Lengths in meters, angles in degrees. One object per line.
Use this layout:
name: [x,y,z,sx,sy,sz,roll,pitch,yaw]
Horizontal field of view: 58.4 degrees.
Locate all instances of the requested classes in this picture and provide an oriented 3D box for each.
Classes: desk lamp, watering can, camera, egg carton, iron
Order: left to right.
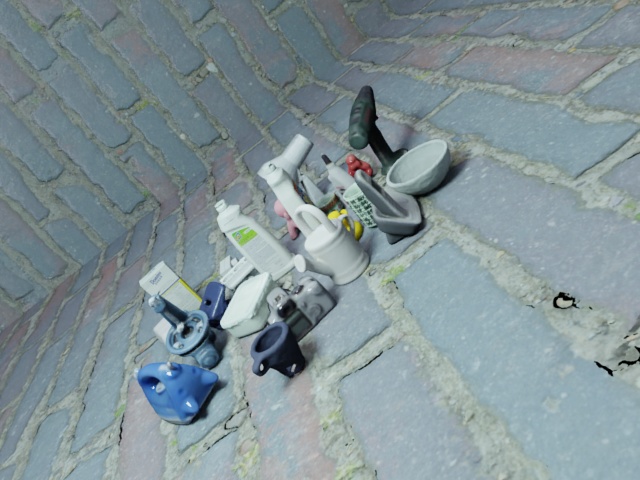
iron: [-0.347,0.322,1.276,0.257,0.142,0.119,-16,33,43]
egg carton: [-0.393,0.245,1.575,0.107,0.069,0.150,-48,25,-20]
camera: [-0.062,0.134,1.245,0.143,0.101,0.136,-43,23,-7]
desk lamp: [-0.046,-0.186,1.657,0.203,0.214,0.117,-41,23,-4]
watering can: [0.013,0.004,1.250,0.100,0.194,0.173,-22,29,35]

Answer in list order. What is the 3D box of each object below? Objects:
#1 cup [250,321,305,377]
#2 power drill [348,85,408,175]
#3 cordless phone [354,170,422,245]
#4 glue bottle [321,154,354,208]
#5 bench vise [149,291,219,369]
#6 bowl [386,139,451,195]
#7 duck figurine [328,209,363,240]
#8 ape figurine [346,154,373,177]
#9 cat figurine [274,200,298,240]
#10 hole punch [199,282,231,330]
cup: [-0.078,0.229,1.104,0.091,0.095,0.118,-18,31,40]
power drill: [0.152,-0.291,1.562,0.075,0.209,0.230,-23,28,34]
cordless phone: [0.140,-0.098,1.259,0.094,0.185,0.147,-32,24,16]
glue bottle: [0.056,-0.157,1.504,0.078,0.173,0.037,-6,40,51]
bench vise: [-0.346,0.206,1.384,0.122,0.220,0.206,-50,25,-23]
bowl: [0.244,-0.159,1.355,0.167,0.075,0.167,-32,24,17]
duck figurine: [0.048,-0.028,1.395,0.077,0.086,0.105,-9,38,50]
ape figurine: [0.104,-0.201,1.617,0.077,0.092,0.076,-26,27,28]
cat figurine: [-0.092,-0.079,1.654,0.067,0.118,0.127,-35,24,9]
hole punch: [-0.275,0.171,1.506,0.101,0.091,0.108,-50,25,-23]
